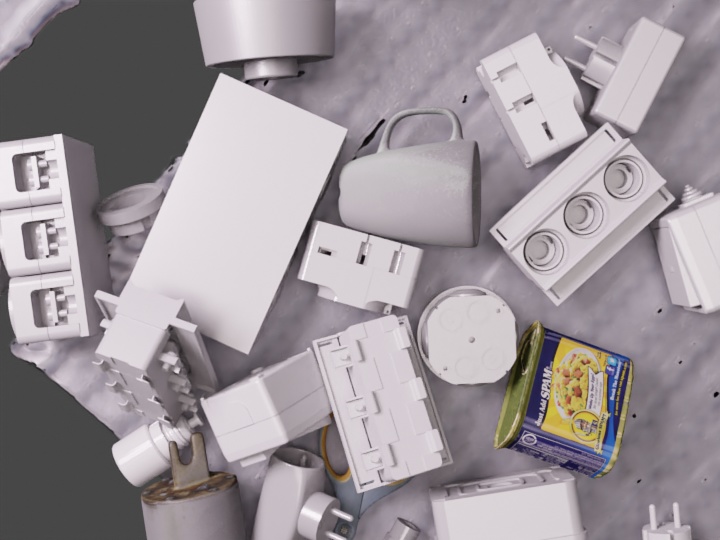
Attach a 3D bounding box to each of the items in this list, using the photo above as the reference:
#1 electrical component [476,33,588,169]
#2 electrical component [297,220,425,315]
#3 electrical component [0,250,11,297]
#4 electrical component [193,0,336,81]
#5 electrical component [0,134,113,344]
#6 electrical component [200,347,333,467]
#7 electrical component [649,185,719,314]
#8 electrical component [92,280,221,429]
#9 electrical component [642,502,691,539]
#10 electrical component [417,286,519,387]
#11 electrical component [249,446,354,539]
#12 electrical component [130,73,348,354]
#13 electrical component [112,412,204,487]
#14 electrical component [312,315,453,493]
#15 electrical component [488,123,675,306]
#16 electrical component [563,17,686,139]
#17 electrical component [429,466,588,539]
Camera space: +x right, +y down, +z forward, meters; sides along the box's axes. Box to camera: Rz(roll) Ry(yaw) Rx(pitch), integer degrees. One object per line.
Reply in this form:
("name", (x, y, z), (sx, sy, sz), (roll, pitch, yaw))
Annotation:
("electrical component", (0.137, -0.133, 0.842), (0.056, 0.050, 0.089), (-27, 90, 2))
("electrical component", (0.000, 0.000, 0.846), (0.089, 0.050, 0.055), (15, 90, 1))
("electrical component", (-0.302, -0.004, 0.853), (0.055, 0.047, 0.055), (0, 91, 1))
("electrical component", (-0.070, -0.176, 0.819), (0.108, 0.108, 0.060), (-4, 97, 1))
("electrical component", (-0.238, -0.022, 0.830), (0.062, 0.089, 0.150), (-8, 91, 1))
("electrical component", (-0.064, 0.105, 0.831), (0.062, 0.096, 0.061), (-23, 91, 30))
("electrical component", (0.264, -0.018, 0.836), (0.061, 0.062, 0.096), (-23, 91, 1))
("electrical component", (-0.155, 0.068, 0.804), (0.079, 0.121, 0.063), (19, 64, 11))
("electrical component", (0.243, 0.222, 0.848), (0.066, 0.047, 0.076), (-5, 91, 1))
("electrical component", (0.086, 0.053, 0.845), (0.080, 0.051, 0.080), (0, 91, 1))
("electrical component", (-0.042, 0.188, 0.840), (0.079, 0.044, 0.077), (19, 100, 24))
("electrical component", (-0.094, -0.043, 0.842), (0.105, 0.060, 0.186), (24, 91, 1))
("electrical component", (-0.160, 0.139, 0.856), (0.078, 0.040, 0.040), (-33, 90, 1))
("electrical component", (0.020, 0.100, 0.826), (0.079, 0.063, 0.121), (-15, 80, -15))
("electrical component", (0.169, -0.043, 0.835), (0.121, 0.063, 0.078), (-42, 95, 1))
("electrical component", (0.197, -0.157, 0.842), (0.076, 0.047, 0.083), (27, 91, 0))
("electrical component", (0.113, 0.193, 0.834), (0.113, 0.078, 0.057), (-9, 88, 1))
